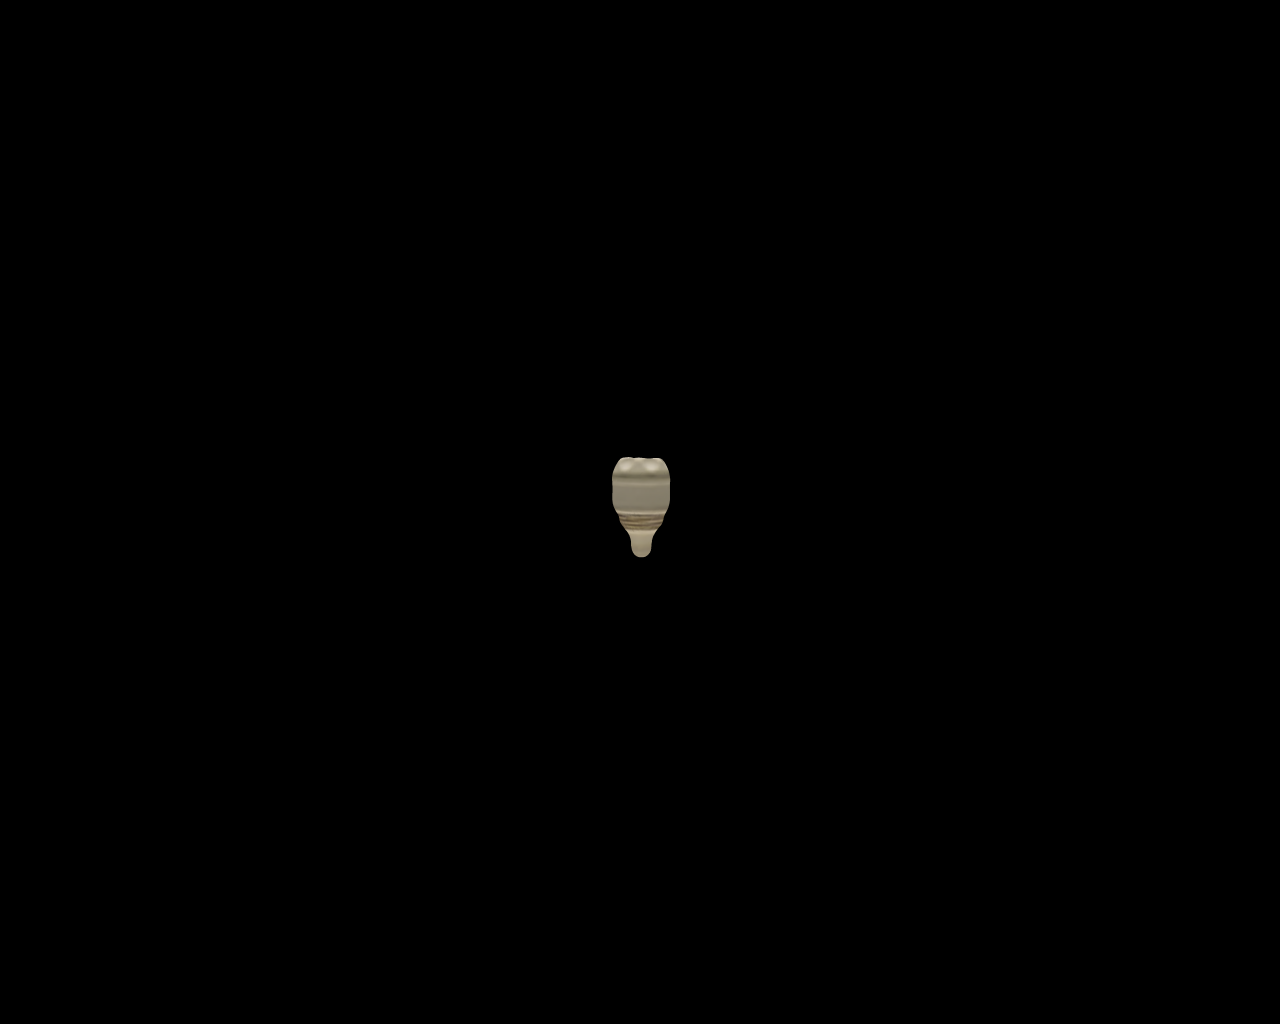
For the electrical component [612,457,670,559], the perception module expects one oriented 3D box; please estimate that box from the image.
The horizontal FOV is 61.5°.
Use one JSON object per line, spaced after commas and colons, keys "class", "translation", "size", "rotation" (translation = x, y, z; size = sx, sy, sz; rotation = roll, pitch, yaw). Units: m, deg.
{"class": "electrical component", "translation": [0.001, -0.003, 0.650], "size": [0.035, 0.061, 0.035], "rotation": [0, 4, 0]}
